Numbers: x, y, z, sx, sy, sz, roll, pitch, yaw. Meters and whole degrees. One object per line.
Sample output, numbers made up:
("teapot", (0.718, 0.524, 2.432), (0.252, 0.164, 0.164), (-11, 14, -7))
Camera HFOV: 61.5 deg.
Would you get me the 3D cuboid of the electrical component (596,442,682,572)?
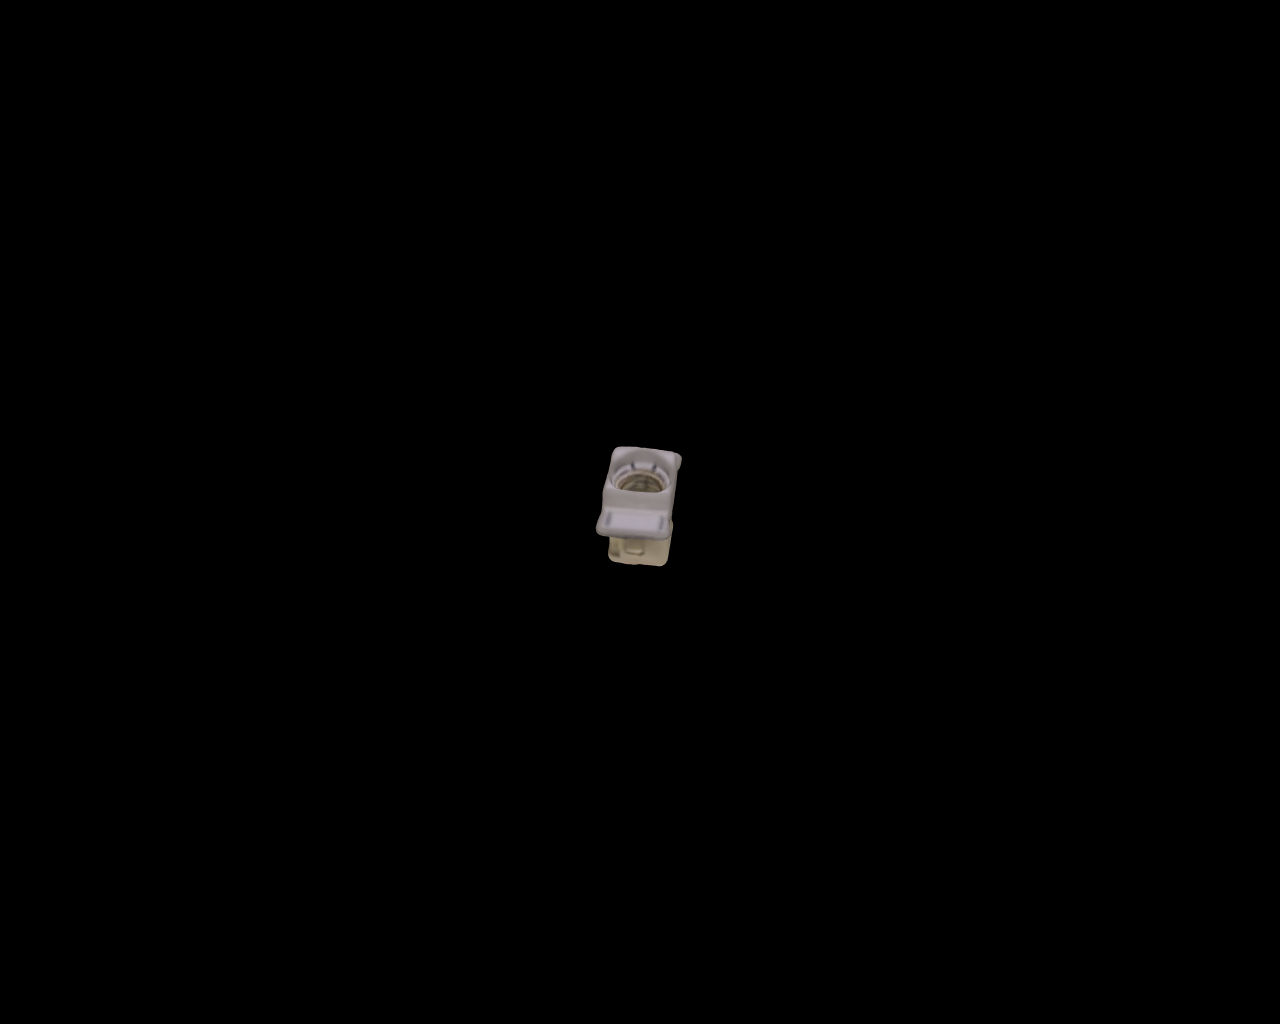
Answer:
("electrical component", (0.001, -0.003, 0.650), (0.042, 0.063, 0.081), (5, 40, 6))
